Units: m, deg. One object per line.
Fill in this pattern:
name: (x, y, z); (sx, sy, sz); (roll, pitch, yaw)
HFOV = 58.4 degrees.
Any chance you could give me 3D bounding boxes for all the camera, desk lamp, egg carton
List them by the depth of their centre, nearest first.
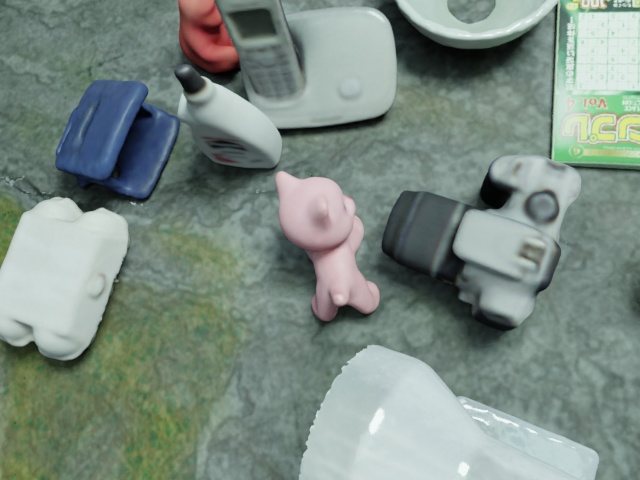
desk lamp: (0.103, 0.159, 0.392); (0.203, 0.214, 0.118); (19, 81, 14)
camera: (0.130, -0.011, 0.484); (0.136, 0.101, 0.143); (20, 82, 14)
egg carton: (-0.249, 0.036, 0.556); (0.107, 0.069, 0.150); (14, 80, 13)

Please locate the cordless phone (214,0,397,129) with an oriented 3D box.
cordless phone: (-0.010, -0.175, 0.501); (0.147, 0.185, 0.094); (-7, 76, 9)

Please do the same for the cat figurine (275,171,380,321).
cat figurine: (0.005, 0.002, 0.494); (0.067, 0.118, 0.128); (-16, 75, 6)

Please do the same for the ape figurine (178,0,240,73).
ape figurine: (-0.112, -0.216, 0.576); (0.076, 0.092, 0.078); (4, 78, 11)

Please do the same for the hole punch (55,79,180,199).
hole punch: (-0.212, -0.104, 0.569); (0.101, 0.091, 0.109); (18, 81, 14)

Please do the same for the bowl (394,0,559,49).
bowl: (0.148, -0.247, 0.547); (0.167, 0.075, 0.167); (-2, 77, 10)

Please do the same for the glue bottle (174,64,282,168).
glue bottle: (-0.089, -0.109, 0.506); (0.078, 0.173, 0.037); (3, 78, 11)
